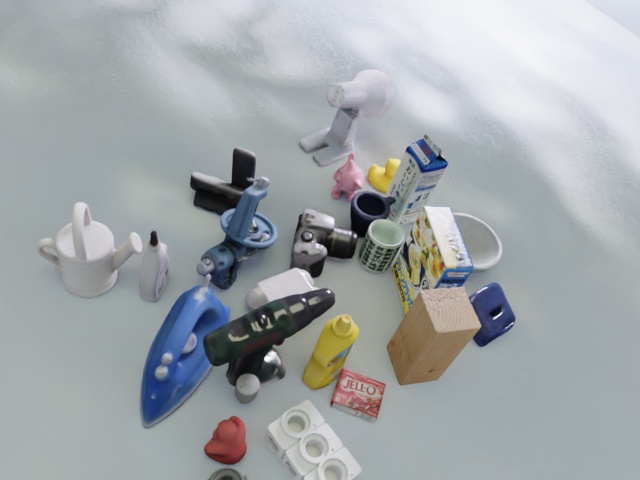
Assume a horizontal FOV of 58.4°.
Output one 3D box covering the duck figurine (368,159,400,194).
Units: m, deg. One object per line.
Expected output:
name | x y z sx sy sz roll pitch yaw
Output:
duck figurine | 0.176 -0.170 1.444 0.104 0.086 0.078 28 49 8

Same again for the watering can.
watering can | -0.421 0.010 1.049 0.173 0.194 0.100 -17 57 -27

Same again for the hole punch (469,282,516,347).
hole punch | 0.361 0.158 1.221 0.109 0.091 0.101 -24 61 -31

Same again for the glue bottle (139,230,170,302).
glue bottle | -0.309 0.040 1.071 0.037 0.173 0.078 18 49 0

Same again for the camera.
camera | 0.011 0.004 1.241 0.137 0.101 0.143 13 49 -6

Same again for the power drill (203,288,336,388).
power drill | -0.092 0.176 0.996 0.230 0.208 0.075 -17 57 -27

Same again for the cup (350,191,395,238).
cup | 0.116 -0.056 1.326 0.118 0.095 0.091 -22 60 -30

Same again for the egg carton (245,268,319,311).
egg carton | -0.068 0.120 1.143 0.151 0.069 0.107 -22 60 -30

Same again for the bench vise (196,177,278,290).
bench vise | -0.150 -0.010 1.127 0.121 0.220 0.207 21 49 2

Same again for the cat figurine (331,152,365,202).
cat figurine | 0.072 -0.156 1.381 0.067 0.118 0.128 11 49 -7

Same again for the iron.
iron | -0.241 0.183 0.992 0.118 0.141 0.258 19 49 1

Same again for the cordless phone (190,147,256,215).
cordless phone | -0.206 -0.145 1.246 0.147 0.185 0.094 16 49 -2

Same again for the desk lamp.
desk lamp | 0.071 -0.319 1.453 0.204 0.213 0.117 -30 64 -34

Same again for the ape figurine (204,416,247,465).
ape figurine | -0.151 0.322 0.935 0.078 0.092 0.076 -21 60 -30

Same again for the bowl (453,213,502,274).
bowl | 0.332 0.021 1.338 0.167 0.075 0.167 8 49 -9
